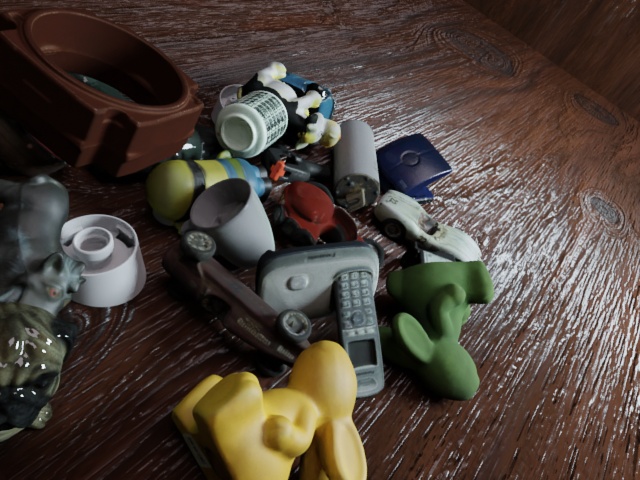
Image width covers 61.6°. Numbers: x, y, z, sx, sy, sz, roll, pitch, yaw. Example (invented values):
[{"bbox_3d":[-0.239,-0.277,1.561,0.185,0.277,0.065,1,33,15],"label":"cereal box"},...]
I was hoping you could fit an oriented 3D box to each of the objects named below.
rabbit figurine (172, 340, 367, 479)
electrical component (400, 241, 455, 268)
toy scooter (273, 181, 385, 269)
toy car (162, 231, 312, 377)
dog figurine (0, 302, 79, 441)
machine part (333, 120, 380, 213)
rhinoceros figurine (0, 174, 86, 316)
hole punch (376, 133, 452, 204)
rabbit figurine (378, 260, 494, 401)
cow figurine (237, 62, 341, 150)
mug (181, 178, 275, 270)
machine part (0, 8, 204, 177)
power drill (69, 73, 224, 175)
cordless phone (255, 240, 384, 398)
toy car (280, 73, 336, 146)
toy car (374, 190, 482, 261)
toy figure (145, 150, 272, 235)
[{"bbox_3d":[-0.023,0.166,0.499,0.173,0.122,0.162,-33,82,-38],"label":"rabbit figurine"},{"bbox_3d":[0.186,0.055,0.824,0.119,0.047,0.075,19,40,-15],"label":"electrical component"},{"bbox_3d":[-0.002,-0.002,0.748,0.184,0.075,0.135,43,41,8],"label":"toy scooter"},{"bbox_3d":[-0.095,0.075,0.591,0.202,0.089,0.053,40,38,9],"label":"toy car"},{"bbox_3d":[-0.269,0.094,0.376,0.172,0.190,0.121,13,42,-18],"label":"dog figurine"},{"bbox_3d":[0.060,-0.132,0.922,0.079,0.079,0.243,19,39,-15],"label":"machine part"},{"bbox_3d":[-0.276,0.027,0.507,0.112,0.073,0.190,-8,60,-8],"label":"rhinoceros figurine"},{"bbox_3d":[0.161,-0.128,0.978,0.116,0.092,0.142,-12,58,-36],"label":"hole punch"},{"bbox_3d":[0.151,0.116,0.687,0.159,0.121,0.170,8,59,-21],"label":"rabbit figurine"},{"bbox_3d":[-0.048,-0.201,0.857,0.167,0.068,0.098,41,49,6],"label":"cow figurine"},{"bbox_3d":[-0.109,-0.007,0.668,0.107,0.110,0.081,57,10,-43],"label":"mug"},{"bbox_3d":[-0.255,-0.179,0.626,0.201,0.087,0.201,39,29,2],"label":"machine part"},{"bbox_3d":[-0.255,-0.175,0.775,0.207,0.086,0.232,49,39,11],"label":"power drill"},{"bbox_3d":[0.002,0.097,0.630,0.147,0.089,0.184,-7,85,-17],"label":"cordless phone"},{"bbox_3d":[-0.044,-0.236,0.962,0.162,0.109,0.103,27,14,13],"label":"toy car"},{"bbox_3d":[0.180,-0.009,0.883,0.202,0.056,0.073,33,38,3],"label":"toy car"},{"bbox_3d":[-0.146,-0.073,0.716,0.180,0.089,0.082,-14,48,-39],"label":"toy figure"}]
